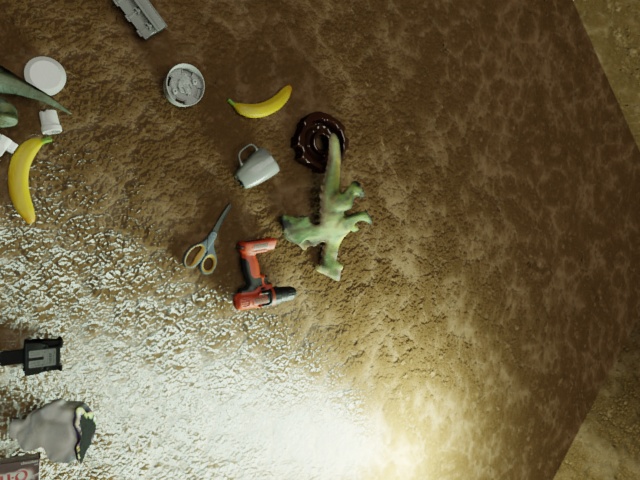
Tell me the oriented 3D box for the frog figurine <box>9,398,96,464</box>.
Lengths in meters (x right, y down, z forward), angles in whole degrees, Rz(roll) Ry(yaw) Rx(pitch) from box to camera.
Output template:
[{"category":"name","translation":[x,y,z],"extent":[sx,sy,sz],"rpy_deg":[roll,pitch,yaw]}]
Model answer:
[{"category":"frog figurine","translation":[-0.584,0.420,1.128],"extent":[0.159,0.124,0.136],"rpy_deg":[-4,104,4]}]

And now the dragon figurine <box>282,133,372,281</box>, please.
[{"category":"dragon figurine","translation":[0.004,-0.074,1.465],"extent":[0.244,0.123,0.404],"rpy_deg":[-27,111,-18]}]
